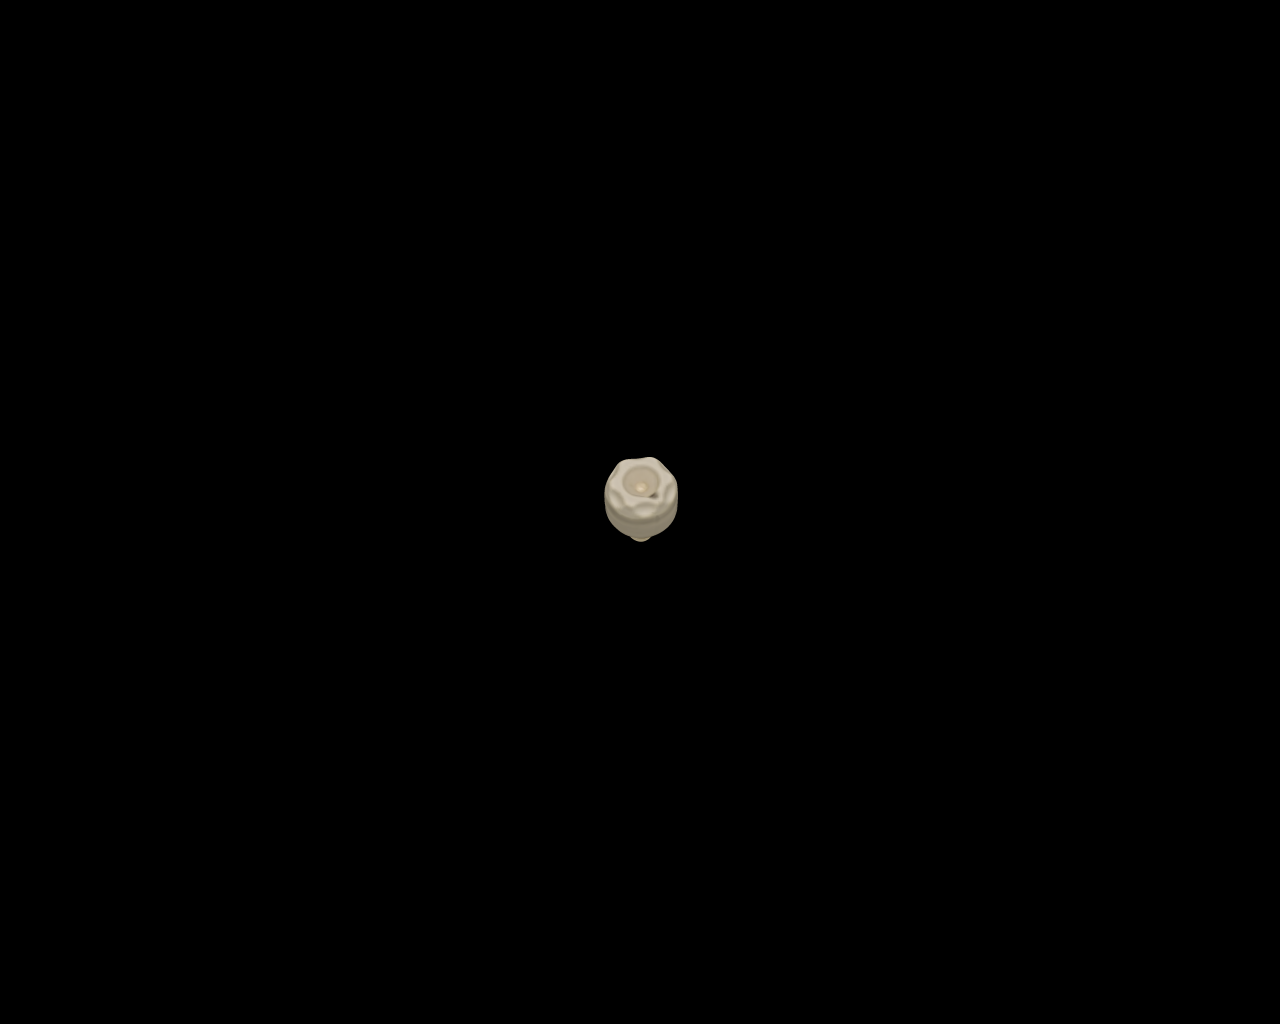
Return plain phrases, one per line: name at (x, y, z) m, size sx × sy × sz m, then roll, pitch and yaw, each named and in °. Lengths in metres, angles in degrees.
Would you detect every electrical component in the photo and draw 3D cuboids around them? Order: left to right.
electrical component at (0.001, -0.003, 0.650) m, size 0.043 × 0.043 × 0.062 m, roll 0°, pitch -32°, yaw 0°
